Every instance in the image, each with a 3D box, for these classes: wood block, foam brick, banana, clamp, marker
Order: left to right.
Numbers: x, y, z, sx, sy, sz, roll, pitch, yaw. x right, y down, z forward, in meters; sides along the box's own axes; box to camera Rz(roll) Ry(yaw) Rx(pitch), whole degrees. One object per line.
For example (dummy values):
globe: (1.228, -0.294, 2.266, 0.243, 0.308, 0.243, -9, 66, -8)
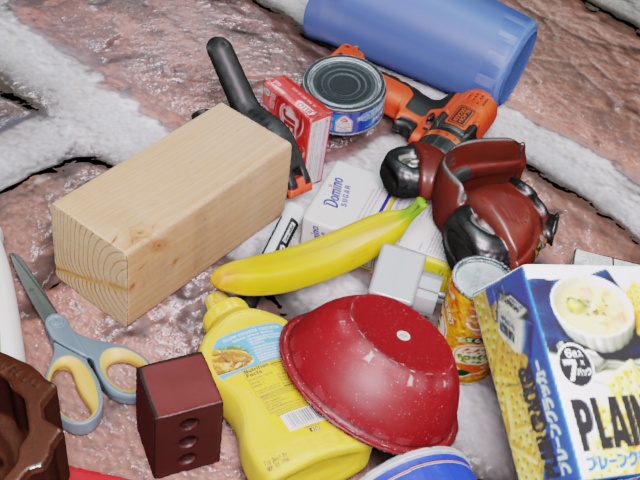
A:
wood block: (-0.127, -0.027, 0.946, 0.091, 0.090, 0.205, 32, 48, 23)
foam brick: (-0.105, 0.130, 0.791, 0.053, 0.078, 0.051, -13, 48, -20)
clamp: (-0.067, -0.114, 1.032, 0.039, 0.120, 0.172, -33, 61, -27)
marker: (-0.045, 0.019, 0.938, 0.020, 0.020, 0.121, 20, 62, 11)
banana: (-0.003, 0.010, 0.912, 0.197, 0.070, 0.037, -22, 59, -17)

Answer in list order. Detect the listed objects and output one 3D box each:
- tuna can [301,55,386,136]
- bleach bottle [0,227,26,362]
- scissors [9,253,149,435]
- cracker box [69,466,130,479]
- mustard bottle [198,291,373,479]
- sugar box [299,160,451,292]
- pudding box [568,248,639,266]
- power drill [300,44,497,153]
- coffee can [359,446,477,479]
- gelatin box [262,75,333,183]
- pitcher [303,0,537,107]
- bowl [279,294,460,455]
tuna can: (0.023, -0.145, 1.061, 0.086, 0.034, 0.086, 2, 51, -2)
bleach bottle: (-0.298, 0.047, 0.859, 0.102, 0.068, 0.251, -8, 43, -18)
scissors: (-0.196, 0.075, 0.880, 0.096, 0.016, 0.202, -6, 45, -19)
cracker box: (-0.166, 0.229, 0.680, 0.214, 0.072, 0.164, 12, 43, 4)
mustard bottle: (-0.044, 0.110, 0.837, 0.096, 0.058, 0.192, -14, 48, -26)
sugar box: (0.079, -0.007, 0.994, 0.176, 0.048, 0.093, 18, 46, 14)
pudding box: (0.262, 0.064, 0.955, 0.090, 0.039, 0.113, 14, 45, 5)
power drill: (0.072, -0.123, 1.109, 0.188, 0.057, 0.184, 27, 46, 16)
coffee can: (0.084, 0.223, 0.707, 0.102, 0.103, 0.140, -11, 47, -20)
gelatin box: (-0.026, -0.106, 1.046, 0.030, 0.089, 0.073, -27, 54, -31)
pitcher: (0.117, -0.244, 1.203, 0.243, 0.145, 0.149, 28, 58, 14)
bowl: (0.051, 0.092, 0.832, 0.162, 0.055, 0.162, 24, 27, -13)
